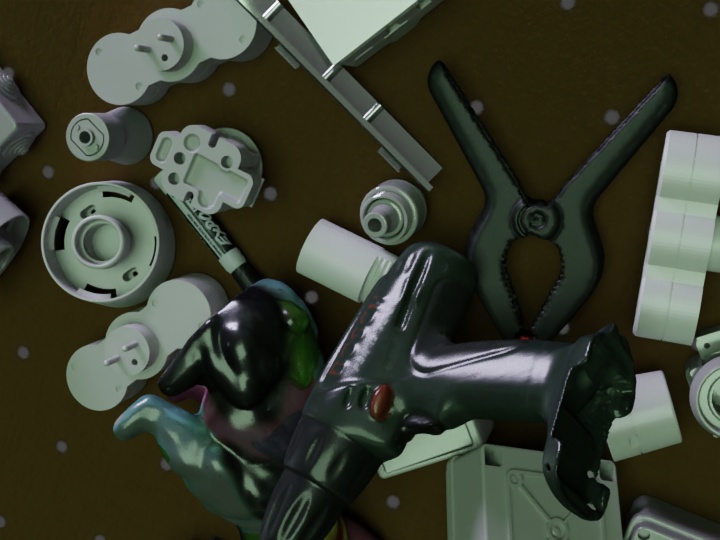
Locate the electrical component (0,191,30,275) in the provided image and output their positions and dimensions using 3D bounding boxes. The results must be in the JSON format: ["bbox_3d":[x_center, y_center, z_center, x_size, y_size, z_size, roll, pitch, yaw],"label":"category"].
[{"bbox_3d":[-0.304,-0.021,0.823,0.064,0.099,0.099,36,105,1],"label":"electrical component"}]

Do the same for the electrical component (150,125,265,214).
[{"bbox_3d":[-0.104,-0.074,0.781,0.078,0.057,0.058,28,104,10],"label":"electrical component"}]

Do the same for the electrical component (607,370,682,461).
[{"bbox_3d":[0.189,0.097,0.729,0.047,0.055,0.055,-16,94,13],"label":"electrical component"}]

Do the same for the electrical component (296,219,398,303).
[{"bbox_3d":[0.000,0.000,0.771,0.081,0.043,0.043,26,104,10],"label":"electrical component"}]

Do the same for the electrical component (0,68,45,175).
[{"bbox_3d":[-0.306,-0.116,0.834,0.100,0.048,0.099,-40,86,17],"label":"electrical component"}]

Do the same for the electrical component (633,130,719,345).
[{"bbox_3d":[0.227,-0.018,0.703,0.074,0.052,0.138,10,100,14],"label":"electrical component"}]

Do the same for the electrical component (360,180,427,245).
[{"bbox_3d":[0.020,-0.038,0.749,0.043,0.062,0.043,6,107,19],"label":"electrical component"}]

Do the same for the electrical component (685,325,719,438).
[{"bbox_3d":[0.247,0.079,0.709,0.058,0.057,0.078,-20,92,17],"label":"electrical component"}]

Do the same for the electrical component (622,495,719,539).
[{"bbox_3d":[0.228,0.214,0.733,0.113,0.057,0.078,21,103,11],"label":"electrical component"}]

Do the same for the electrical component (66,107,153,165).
[{"bbox_3d":[-0.187,-0.099,0.796,0.044,0.065,0.044,2,98,15],"label":"electrical component"}]

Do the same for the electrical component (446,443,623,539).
[{"bbox_3d":[0.116,0.178,0.714,0.109,0.056,0.108,11,62,-21],"label":"electrical component"}]

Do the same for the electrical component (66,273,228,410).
[{"bbox_3d":[-0.167,0.057,0.808,0.138,0.074,0.052,-37,88,17],"label":"electrical component"}]

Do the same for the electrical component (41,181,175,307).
[{"bbox_3d":[-0.192,-0.020,0.822,0.099,0.064,0.099,0,90,4],"label":"electrical component"}]

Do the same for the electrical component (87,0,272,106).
[{"bbox_3d":[-0.136,-0.160,0.769,0.138,0.074,0.052,-20,92,17],"label":"electrical component"}]

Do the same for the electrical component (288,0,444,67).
[{"bbox_3d":[-0.017,-0.225,0.734,0.089,0.062,0.150,-35,88,17],"label":"electrical component"}]

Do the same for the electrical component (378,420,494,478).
[{"bbox_3d":[0.050,0.101,0.763,0.096,0.061,0.061,-21,92,17],"label":"electrical component"}]
